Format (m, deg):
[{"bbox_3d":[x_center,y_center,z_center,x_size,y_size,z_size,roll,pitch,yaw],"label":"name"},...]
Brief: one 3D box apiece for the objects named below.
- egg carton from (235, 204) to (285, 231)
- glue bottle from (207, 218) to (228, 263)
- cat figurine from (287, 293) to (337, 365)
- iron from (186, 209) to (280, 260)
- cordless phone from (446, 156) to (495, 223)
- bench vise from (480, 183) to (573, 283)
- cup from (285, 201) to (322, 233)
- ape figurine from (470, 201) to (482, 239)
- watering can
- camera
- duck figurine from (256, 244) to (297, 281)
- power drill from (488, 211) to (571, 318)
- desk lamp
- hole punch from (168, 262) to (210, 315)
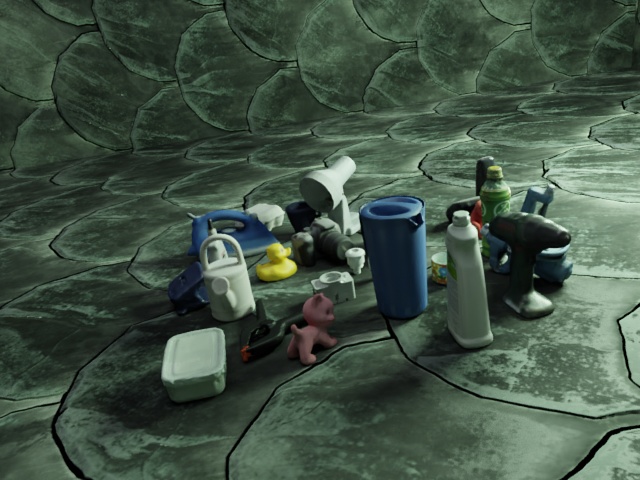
[{"bbox_3d":[-0.188,-0.063,1.781,0.107,0.069,0.151,10,29,37],"label":"egg carton"},{"bbox_3d":[-0.266,0.026,1.467,0.037,0.173,0.078,-7,23,5],"label":"glue bottle"},{"bbox_3d":[-0.014,0.162,1.127,0.067,0.118,0.128,10,29,38],"label":"cat figurine"},{"bbox_3d":[-0.251,-0.027,1.628,0.258,0.141,0.118,-9,23,1],"label":"iron"},{"bbox_3d":[0.420,-0.135,1.578,0.148,0.185,0.094,-14,23,-11],"label":"cordless phone"},{"bbox_3d":[0.444,-0.019,1.253,0.206,0.220,0.122,4,26,28],"label":"bench vise"},{"bbox_3d":[-0.039,-0.058,1.683,0.117,0.095,0.092,7,27,33],"label":"cup"},{"bbox_3d":[0.426,-0.059,1.518,0.078,0.092,0.076,-14,23,-12],"label":"ape figurine"},{"bbox_3d":[-0.211,0.080,1.292,0.101,0.194,0.172,-18,25,-20],"label":"watering can"},{"bbox_3d":[0.014,0.005,1.507,0.143,0.101,0.136,-21,26,-27],"label":"camera"},{"bbox_3d":[-0.115,0.052,1.463,0.105,0.086,0.077,-15,24,-15],"label":"duck figurine"},{"bbox_3d":[0.415,0.041,1.136,0.076,0.209,0.229,-14,23,-12],"label":"power drill"},{"bbox_3d":[0.048,-0.122,1.648,0.117,0.214,0.204,11,30,39],"label":"desk lamp"},{"bbox_3d":[-0.318,0.114,1.385,0.101,0.091,0.108,-17,24,-18],"label":"hole punch"}]
